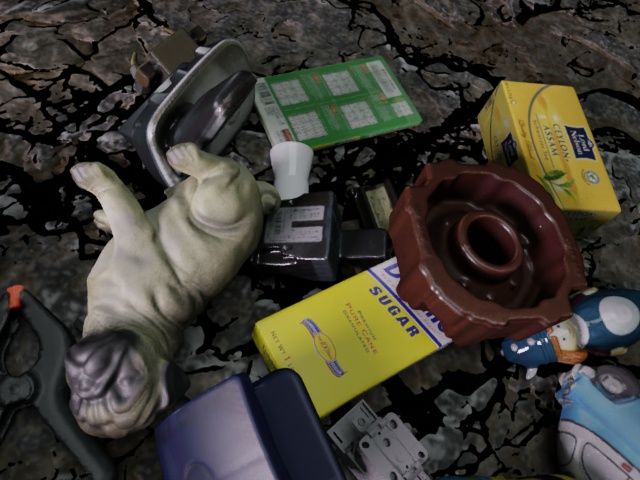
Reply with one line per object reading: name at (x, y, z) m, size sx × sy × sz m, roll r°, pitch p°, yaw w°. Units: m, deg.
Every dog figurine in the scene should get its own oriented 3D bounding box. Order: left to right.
dog figurine at (-0.101, 0.040, 0.409) m, size 0.172 × 0.121 × 0.190 m, roll -13°, pitch 68°, yaw -3°

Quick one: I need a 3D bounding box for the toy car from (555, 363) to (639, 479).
toy car at (0.254, 0.182, 0.438) m, size 0.103 × 0.109 × 0.162 m, roll -44°, pitch 70°, yaw -10°

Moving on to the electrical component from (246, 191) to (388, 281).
electrical component at (-0.001, -0.001, 0.485) m, size 0.119 × 0.047 × 0.075 m, roll 1°, pitch 61°, yaw 14°

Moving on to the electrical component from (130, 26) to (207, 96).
electrical component at (-0.152, -0.188, 0.575) m, size 0.078 × 0.045 × 0.102 m, roll 44°, pitch 61°, yaw -21°

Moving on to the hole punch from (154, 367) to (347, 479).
hole punch at (-0.057, 0.157, 0.368) m, size 0.116 × 0.092 × 0.142 m, roll -30°, pitch 74°, yaw 7°

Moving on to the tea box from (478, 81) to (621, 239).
tea box at (0.247, -0.089, 0.596) m, size 0.098 × 0.068 × 0.170 m, roll 0°, pitch 62°, yaw -13°

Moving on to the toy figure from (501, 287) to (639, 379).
toy figure at (0.245, 0.083, 0.512) m, size 0.154 × 0.057 × 0.064 m, roll -12°, pitch 41°, yaw -16°

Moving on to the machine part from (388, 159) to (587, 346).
machine part at (0.146, 0.008, 0.482) m, size 0.179 × 0.056 × 0.179 m, roll 7°, pitch 60°, yaw -13°

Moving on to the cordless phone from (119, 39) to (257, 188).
cordless phone at (-0.089, -0.126, 0.469) m, size 0.088 × 0.184 × 0.146 m, roll 43°, pitch 63°, yaw -19°

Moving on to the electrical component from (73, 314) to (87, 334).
electrical component at (-0.151, 0.081, 0.442) m, size 0.094 × 0.021 × 0.063 m, roll 36°, pitch 60°, yaw 8°

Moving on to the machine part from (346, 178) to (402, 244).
machine part at (0.103, -0.034, 0.553) m, size 0.139 × 0.039 × 0.084 m, roll -12°, pitch 58°, yaw -16°

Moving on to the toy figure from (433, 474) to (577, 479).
toy figure at (0.128, 0.208, 0.381) m, size 0.180 × 0.089 × 0.082 m, roll 17°, pitch 63°, yaw -29°
